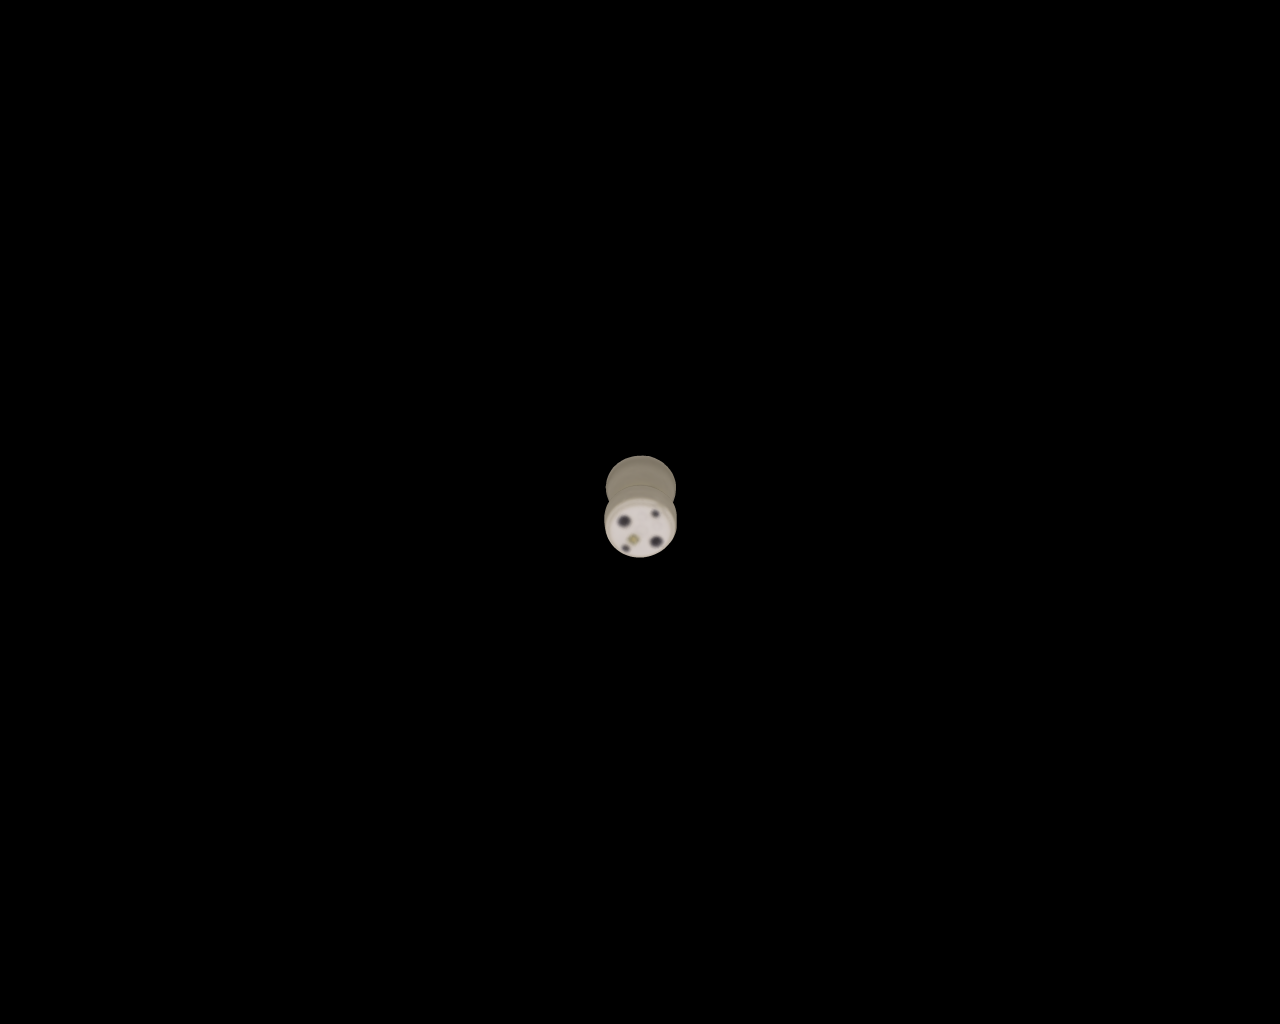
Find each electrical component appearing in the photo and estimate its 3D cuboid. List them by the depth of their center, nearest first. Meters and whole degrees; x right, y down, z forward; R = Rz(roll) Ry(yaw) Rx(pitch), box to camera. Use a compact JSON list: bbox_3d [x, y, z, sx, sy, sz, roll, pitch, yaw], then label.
[{"bbox_3d":[0.001,-0.003,0.650,0.045,0.044,0.055,0,31,0],"label":"electrical component"}]
